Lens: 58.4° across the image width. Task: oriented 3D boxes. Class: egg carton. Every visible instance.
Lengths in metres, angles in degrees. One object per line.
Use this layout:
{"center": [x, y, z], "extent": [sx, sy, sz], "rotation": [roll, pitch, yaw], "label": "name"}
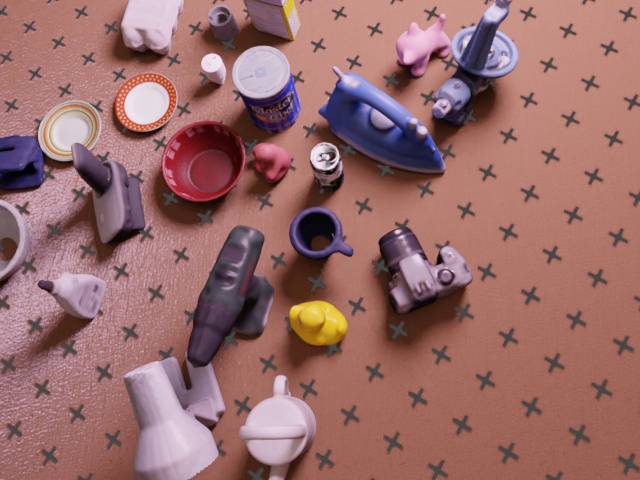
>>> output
{"center": [-0.341, -0.455, 1.170], "extent": [0.107, 0.069, 0.150], "rotation": [9, 77, 8], "label": "egg carton"}

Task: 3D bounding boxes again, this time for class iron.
{"center": [0.121, -0.216, 1.022], "extent": [0.258, 0.141, 0.119], "rotation": [34, 82, 13], "label": "iron"}

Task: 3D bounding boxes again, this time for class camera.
{"center": [0.168, 0.040, 0.973], "extent": [0.143, 0.101, 0.136], "rotation": [-24, 74, 0], "label": "camera"}

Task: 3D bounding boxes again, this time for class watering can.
{"center": [-0.064, 0.302, 0.881], "extent": [0.101, 0.194, 0.173], "rotation": [-21, 74, 1], "label": "watering can"}

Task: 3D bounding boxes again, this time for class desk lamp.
{"center": [-0.229, 0.272, 0.896], "extent": [0.118, 0.214, 0.203], "rotation": [-21, 74, 1], "label": "desk lamp"}

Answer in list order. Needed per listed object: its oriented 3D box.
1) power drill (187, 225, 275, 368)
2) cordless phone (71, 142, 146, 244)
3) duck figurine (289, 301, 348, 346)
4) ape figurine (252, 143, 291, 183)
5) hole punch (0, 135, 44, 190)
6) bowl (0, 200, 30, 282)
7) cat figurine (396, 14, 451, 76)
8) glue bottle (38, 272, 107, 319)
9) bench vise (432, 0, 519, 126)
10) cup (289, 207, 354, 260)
{"center": [-0.138, 0.099, 0.933], "extent": [0.075, 0.208, 0.230], "rotation": [13, 77, 10], "label": "power drill"}
{"center": [-0.393, -0.083, 1.019], "extent": [0.094, 0.185, 0.147], "rotation": [-19, 74, 1], "label": "cordless phone"}
{"center": [-0.006, 0.138, 0.973], "extent": [0.104, 0.086, 0.077], "rotation": [18, 78, 10], "label": "duck figurine"}
{"center": [-0.095, -0.149, 1.053], "extent": [0.076, 0.092, 0.078], "rotation": [-8, 75, 4], "label": "ape figurine"}
{"center": [-0.603, -0.158, 1.110], "extent": [0.108, 0.091, 0.101], "rotation": [-7, 75, 4], "label": "hole punch"}
{"center": [-0.612, 0.011, 1.076], "extent": [0.167, 0.075, 0.167], "rotation": [-1, 75, 6], "label": "bowl"}
{"center": [0.188, -0.368, 1.067], "extent": [0.128, 0.118, 0.067], "rotation": [-42, 75, -5], "label": "cat figurine"}
{"center": [-0.430, 0.089, 0.985], "extent": [0.037, 0.173, 0.078], "rotation": [15, 78, 10], "label": "glue bottle"}
{"center": [0.276, -0.304, 0.988], "extent": [0.121, 0.220, 0.207], "rotation": [18, 78, 11], "label": "bench vise"}
{"center": [0.009, 0.004, 1.002], "extent": [0.117, 0.095, 0.092], "rotation": [28, 80, 12], "label": "cup"}
